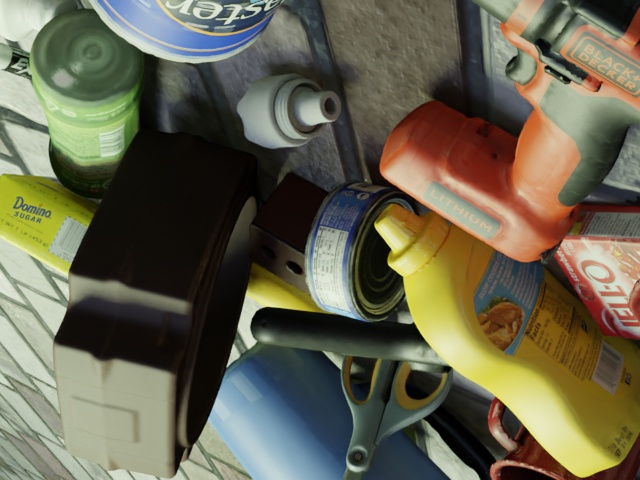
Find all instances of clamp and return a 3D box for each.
[{"bbox_3d":[0.074,0.073,0.737,0.210,0.036,0.164,5,174,16],"label":"clamp"}]

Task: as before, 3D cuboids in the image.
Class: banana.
[{"bbox_3d":[-0.059,0.028,0.870,0.198,0.037,0.069,26,167,19],"label":"banana"}]

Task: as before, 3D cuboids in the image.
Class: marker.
[{"bbox_3d":[-0.203,-0.121,0.731,0.020,0.020,0.121,19,-176,29],"label":"marker"}]

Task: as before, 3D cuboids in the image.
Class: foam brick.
[{"bbox_3d":[-0.005,0.001,0.736,0.078,0.051,0.053,30,154,11],"label":"foam brick"}]

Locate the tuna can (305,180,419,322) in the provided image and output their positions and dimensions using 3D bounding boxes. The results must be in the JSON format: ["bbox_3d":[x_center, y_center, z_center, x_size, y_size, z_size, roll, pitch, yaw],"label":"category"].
[{"bbox_3d":[0.029,0.007,0.668,0.034,0.086,0.086,13,147,34],"label":"tuna can"}]

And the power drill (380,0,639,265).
[{"bbox_3d":[0.089,-0.072,0.491,0.184,0.057,0.188,33,155,2],"label":"power drill"}]

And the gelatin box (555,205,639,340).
[{"bbox_3d":[0.174,0.020,0.580,0.073,0.030,0.089,4,141,47],"label":"gelatin box"}]

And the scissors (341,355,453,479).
[{"bbox_3d":[0.049,0.156,0.797,0.096,0.201,0.016,-3,153,18],"label":"scissors"}]

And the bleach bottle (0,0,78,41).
[{"bbox_3d":[-0.273,-0.190,0.720,0.251,0.068,0.102,25,154,14],"label":"bleach bottle"}]

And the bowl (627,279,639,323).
[{"bbox_3d":[0.204,-0.005,0.427,0.162,0.055,0.162,0,158,0],"label":"bowl"}]

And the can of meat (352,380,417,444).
[{"bbox_3d":[0.029,0.174,0.988,0.102,0.057,0.084,43,151,-18],"label":"can of meat"}]

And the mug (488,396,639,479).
[{"bbox_3d":[0.167,0.140,0.733,0.117,0.081,0.093,37,154,-5],"label":"mug"}]

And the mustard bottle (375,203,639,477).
[{"bbox_3d":[0.108,0.046,0.626,0.191,0.096,0.058,41,137,-10],"label":"mustard bottle"}]

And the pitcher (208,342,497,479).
[{"bbox_3d":[0.025,0.183,0.873,0.243,0.149,0.145,48,114,11],"label":"pitcher"}]

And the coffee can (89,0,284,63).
[{"bbox_3d":[-0.042,-0.152,0.461,0.102,0.102,0.140,39,154,-8],"label":"coffee can"}]

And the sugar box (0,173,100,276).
[{"bbox_3d":[-0.189,-0.012,0.812,0.093,0.048,0.176,30,-177,-4],"label":"sugar box"}]
